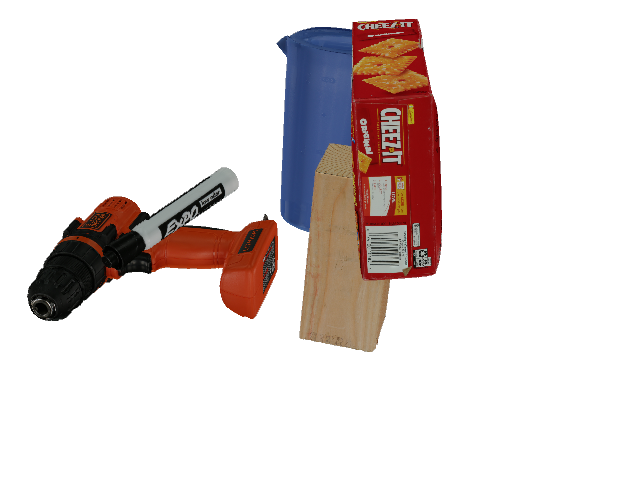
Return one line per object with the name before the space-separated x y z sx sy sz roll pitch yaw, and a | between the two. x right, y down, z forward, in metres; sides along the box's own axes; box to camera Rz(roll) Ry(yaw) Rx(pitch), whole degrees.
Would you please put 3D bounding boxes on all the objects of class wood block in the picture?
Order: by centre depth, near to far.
wood block | 0.036 0.008 1.191 0.090 0.206 0.090 10 27 8

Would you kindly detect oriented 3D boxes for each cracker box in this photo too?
cracker box | 0.065 -0.087 0.942 0.072 0.164 0.213 -3 27 4

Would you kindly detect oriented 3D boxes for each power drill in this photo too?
power drill | -0.139 0.021 0.922 0.188 0.057 0.184 7 30 9

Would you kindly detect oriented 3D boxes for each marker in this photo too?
marker | -0.100 -0.015 0.715 0.020 0.020 0.120 0 28 42

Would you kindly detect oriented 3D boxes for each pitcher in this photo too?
pitcher | 0.024 -0.133 1.315 0.144 0.243 0.149 -4 25 -22
